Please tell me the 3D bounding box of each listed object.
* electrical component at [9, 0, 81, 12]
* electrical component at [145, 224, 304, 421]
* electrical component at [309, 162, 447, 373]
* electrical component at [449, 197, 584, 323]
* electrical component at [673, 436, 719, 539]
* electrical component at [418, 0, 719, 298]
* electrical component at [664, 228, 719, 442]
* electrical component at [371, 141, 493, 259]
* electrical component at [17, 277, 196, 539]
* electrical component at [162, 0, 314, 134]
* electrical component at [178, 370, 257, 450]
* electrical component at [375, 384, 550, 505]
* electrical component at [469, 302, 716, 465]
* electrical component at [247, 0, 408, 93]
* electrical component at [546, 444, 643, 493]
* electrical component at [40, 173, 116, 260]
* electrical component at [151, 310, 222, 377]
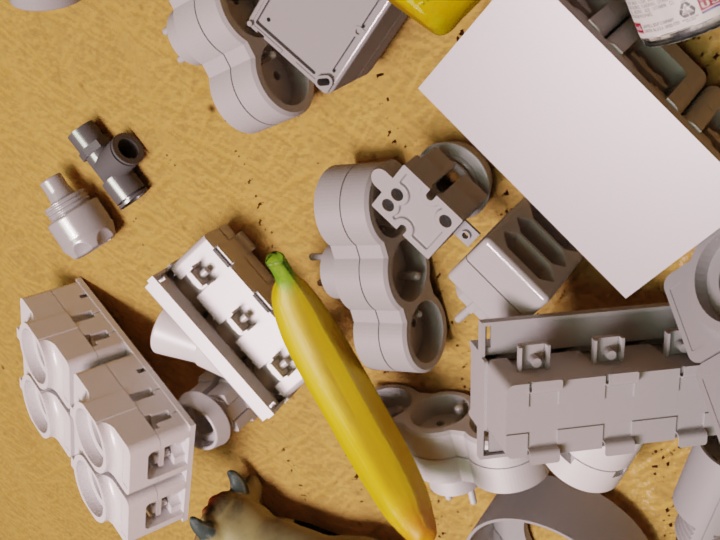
[{"bbox_3d":[-0.204,-0.197,0.690,0.055,0.055,0.047,18,130,26],"label":"electrical component"},{"bbox_3d":[-0.079,0.033,0.740,0.063,0.079,0.121,-41,91,22],"label":"electrical component"},{"bbox_3d":[0.000,0.000,0.672,0.074,0.052,0.138,0,118,35],"label":"electrical component"},{"bbox_3d":[0.080,0.005,0.610,0.047,0.066,0.076,45,134,3],"label":"electrical component"},{"bbox_3d":[0.204,0.129,0.618,0.043,0.043,0.081,24,129,21],"label":"electrical component"},{"bbox_3d":[0.119,-0.076,0.534,0.150,0.062,0.089,46,133,2],"label":"electrical component"},{"bbox_3d":[0.209,0.050,0.494,0.089,0.062,0.150,-43,48,43],"label":"electrical component"},{"bbox_3d":[0.045,-0.044,0.610,0.066,0.055,0.048,44,133,4],"label":"electrical component"},{"bbox_3d":[-0.203,0.107,0.832,0.186,0.060,0.105,43,138,36],"label":"electrical component"},{"bbox_3d":[-0.090,-0.145,0.643,0.074,0.052,0.138,-15,109,40],"label":"electrical component"},{"bbox_3d":[-0.108,0.103,0.812,0.066,0.055,0.048,-4,115,37],"label":"electrical component"},{"bbox_3d":[0.060,0.124,0.709,0.138,0.052,0.073,3,119,34],"label":"electrical component"},{"bbox_3d":[0.125,0.063,0.568,0.121,0.063,0.078,-5,108,-11],"label":"electrical component"},{"bbox_3d":[-0.003,-0.154,0.576,0.062,0.061,0.096,42,125,6],"label":"electrical component"},{"bbox_3d":[0.140,0.095,0.635,0.055,0.055,0.047,34,128,13],"label":"electrical component"},{"bbox_3d":[-0.214,-0.042,0.803,0.043,0.043,0.062,-26,100,42],"label":"electrical component"},{"bbox_3d":[-0.116,0.053,0.797,0.065,0.044,0.044,23,129,16],"label":"electrical component"}]
